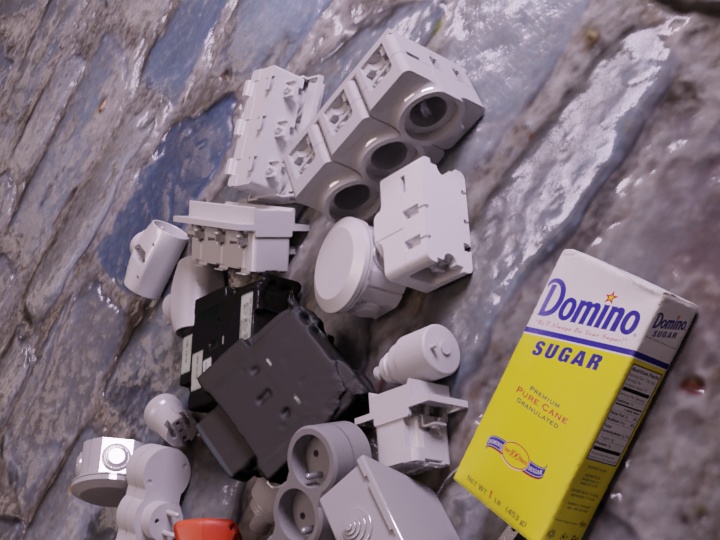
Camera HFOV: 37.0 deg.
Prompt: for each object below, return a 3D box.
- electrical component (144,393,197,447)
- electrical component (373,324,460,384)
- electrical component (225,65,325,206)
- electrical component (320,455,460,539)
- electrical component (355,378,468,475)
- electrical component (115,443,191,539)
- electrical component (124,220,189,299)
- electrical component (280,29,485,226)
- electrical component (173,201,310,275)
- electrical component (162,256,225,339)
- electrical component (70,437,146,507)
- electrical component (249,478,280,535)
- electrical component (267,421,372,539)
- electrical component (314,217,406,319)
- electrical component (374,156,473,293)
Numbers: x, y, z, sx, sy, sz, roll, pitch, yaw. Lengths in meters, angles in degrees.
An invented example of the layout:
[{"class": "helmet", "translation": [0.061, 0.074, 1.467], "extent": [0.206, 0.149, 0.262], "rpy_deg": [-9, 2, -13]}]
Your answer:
[{"class": "electrical component", "translation": [-0.188, 0.151, 1.072], "extent": [0.046, 0.040, 0.040], "rpy_deg": [31, 100, 47]}, {"class": "electrical component", "translation": [0.041, 0.069, 0.821], "extent": [0.078, 0.040, 0.040], "rpy_deg": [-27, 56, 43]}, {"class": "electrical component", "translation": [-0.083, -0.130, 1.039], "extent": [0.079, 0.063, 0.121], "rpy_deg": [-1, 74, 51]}, {"class": "electrical component", "translation": [0.026, 0.186, 0.743], "extent": [0.048, 0.100, 0.099], "rpy_deg": [-43, 44, 13]}, {"class": "electrical component", "translation": [0.039, 0.119, 0.802], "extent": [0.081, 0.042, 0.063], "rpy_deg": [-27, 59, 43]}, {"class": "electrical component", "translation": [-0.195, 0.239, 1.031], "extent": [0.074, 0.052, 0.138], "rpy_deg": [-2, 74, 51]}, {"class": "electrical component", "translation": [-0.232, -0.019, 1.194], "extent": [0.079, 0.043, 0.077], "rpy_deg": [43, 109, 51]}, {"class": "electrical component", "translation": [0.018, -0.108, 0.883], "extent": [0.150, 0.089, 0.061], "rpy_deg": [-46, 44, 29]}, {"class": "electrical component", "translation": [-0.116, -0.032, 1.033], "extent": [0.121, 0.079, 0.063], "rpy_deg": [10, 98, 52]}, {"class": "electrical component", "translation": [-0.175, 0.035, 1.100], "extent": [0.079, 0.044, 0.077], "rpy_deg": [-27, 56, 43]}, {"class": "electrical component", "translation": [-0.251, 0.207, 1.094], "extent": [0.080, 0.080, 0.051], "rpy_deg": [-31, 47, 40]}, {"class": "electrical component", "translation": [-0.072, 0.194, 0.906], "extent": [0.062, 0.043, 0.043], "rpy_deg": [-61, 38, 15]}, {"class": "electrical component", "translation": [-0.022, 0.180, 0.815], "extent": [0.052, 0.074, 0.138], "rpy_deg": [25, 106, 40]}, {"class": "electrical component", "translation": [0.000, 0.000, 0.885], "extent": [0.080, 0.051, 0.080], "rpy_deg": [-32, 51, 50]}, {"class": "electrical component", "translation": [0.048, -0.034, 0.846], "extent": [0.056, 0.050, 0.089], "rpy_deg": [-27, 56, 42]}]
